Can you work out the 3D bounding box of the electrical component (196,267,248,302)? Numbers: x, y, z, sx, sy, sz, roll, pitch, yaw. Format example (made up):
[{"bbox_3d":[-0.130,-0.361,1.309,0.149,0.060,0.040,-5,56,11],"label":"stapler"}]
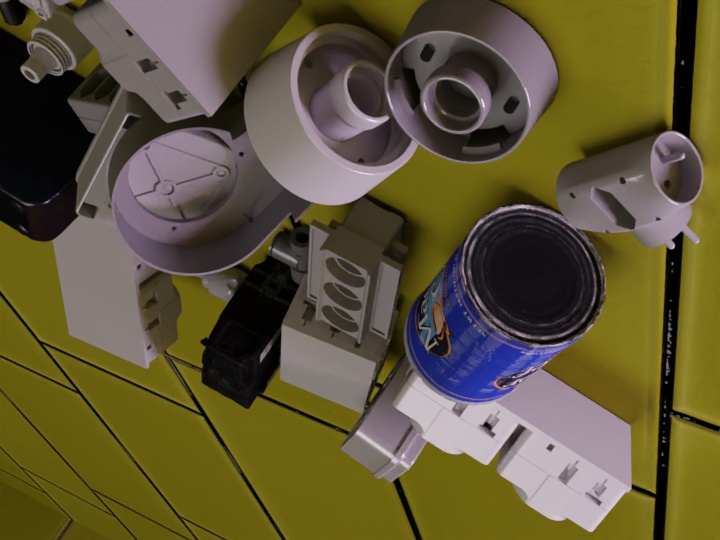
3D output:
[{"bbox_3d":[-0.141,0.010,1.076,0.061,0.035,0.035,20,151,29],"label":"electrical component"}]

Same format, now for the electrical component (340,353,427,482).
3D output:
[{"bbox_3d":[0.040,0.132,0.995,0.057,0.113,0.078,35,154,1],"label":"electrical component"}]

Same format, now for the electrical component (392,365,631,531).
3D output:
[{"bbox_3d":[0.125,0.122,0.877,0.186,0.105,0.060,32,113,1],"label":"electrical component"}]

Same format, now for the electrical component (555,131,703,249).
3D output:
[{"bbox_3d":[0.170,-0.040,0.639,0.079,0.043,0.077,42,152,-19],"label":"electrical component"}]

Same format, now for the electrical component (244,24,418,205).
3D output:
[{"bbox_3d":[-0.011,-0.100,0.669,0.108,0.108,0.060,42,146,-18],"label":"electrical component"}]

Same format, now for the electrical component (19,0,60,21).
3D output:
[{"bbox_3d":[-0.229,-0.227,0.750,0.062,0.061,0.096,32,162,2],"label":"electrical component"}]

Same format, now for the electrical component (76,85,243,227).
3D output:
[{"bbox_3d":[-0.149,-0.079,0.824,0.109,0.056,0.108,18,128,-26],"label":"electrical component"}]

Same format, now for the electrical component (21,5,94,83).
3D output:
[{"bbox_3d":[-0.240,-0.173,0.843,0.043,0.062,0.043,26,153,15],"label":"electrical component"}]

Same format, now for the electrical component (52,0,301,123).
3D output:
[{"bbox_3d":[-0.137,-0.192,0.649,0.060,0.105,0.186,-2,137,50],"label":"electrical component"}]

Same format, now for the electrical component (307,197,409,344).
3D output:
[{"bbox_3d":[0.000,0.000,0.871,0.079,0.063,0.121,28,153,11],"label":"electrical component"}]

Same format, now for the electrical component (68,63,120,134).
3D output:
[{"bbox_3d":[-0.181,-0.123,0.881,0.083,0.047,0.075,14,148,33],"label":"electrical component"}]

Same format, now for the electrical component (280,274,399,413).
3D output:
[{"bbox_3d":[-0.021,0.067,0.994,0.089,0.061,0.150,22,156,5],"label":"electrical component"}]

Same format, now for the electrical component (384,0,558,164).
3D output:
[{"bbox_3d":[0.065,-0.113,0.634,0.099,0.064,0.099,18,137,17],"label":"electrical component"}]

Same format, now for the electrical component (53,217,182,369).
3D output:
[{"bbox_3d":[-0.242,-0.008,1.069,0.105,0.060,0.186,19,128,25],"label":"electrical component"}]
